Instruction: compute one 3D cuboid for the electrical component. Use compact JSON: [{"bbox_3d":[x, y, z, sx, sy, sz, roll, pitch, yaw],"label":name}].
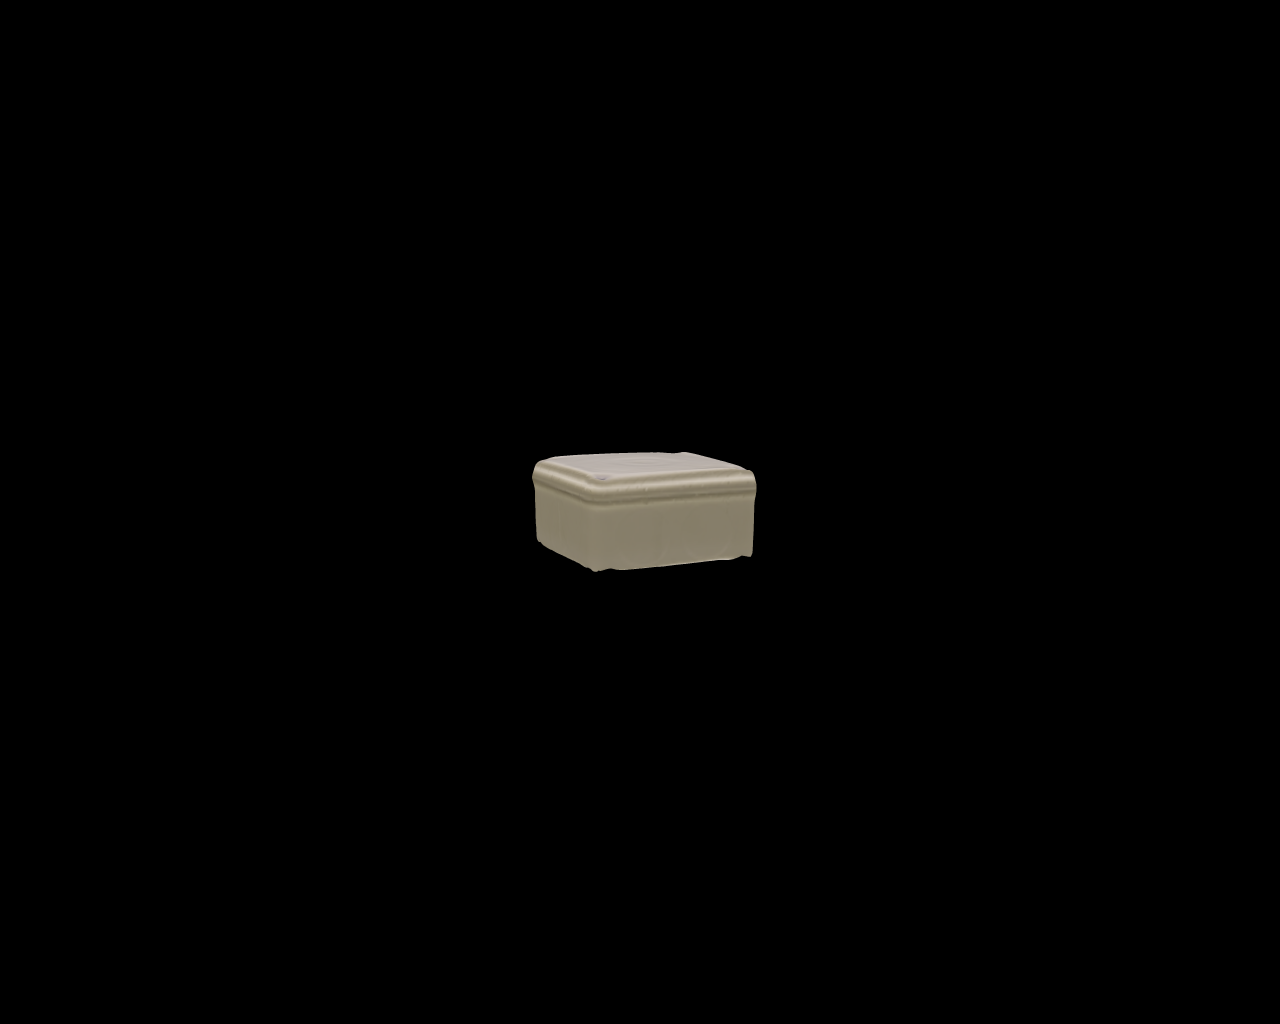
[{"bbox_3d":[0.001,-0.003,0.650,0.109,0.056,0.109,-4,10,-23],"label":"electrical component"}]
